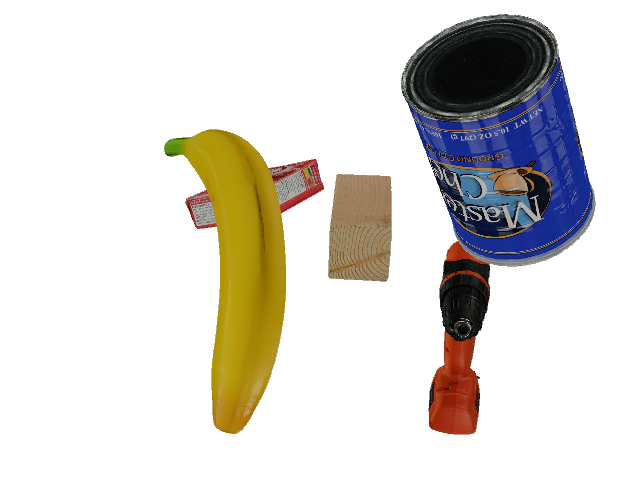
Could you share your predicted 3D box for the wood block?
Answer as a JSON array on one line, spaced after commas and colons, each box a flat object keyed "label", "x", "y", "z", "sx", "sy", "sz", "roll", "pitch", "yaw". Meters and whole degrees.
[{"label": "wood block", "x": 0.063, "y": -0.023, "z": 1.639, "sx": 0.091, "sy": 0.090, "sz": 0.206, "roll": 3, "pitch": 25, "yaw": 2}]

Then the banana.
[{"label": "banana", "x": -0.047, "y": 0.007, "z": 0.604, "sx": 0.037, "sy": 0.198, "sz": 0.070, "roll": 11, "pitch": -38, "yaw": -34}]

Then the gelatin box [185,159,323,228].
[{"label": "gelatin box", "x": -0.054, "y": -0.038, "z": 0.874, "sx": 0.089, "sy": 0.030, "sz": 0.073, "roll": -7, "pitch": 15, "yaw": 37}]

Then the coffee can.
[{"label": "coffee can", "x": 0.123, "y": -0.066, "z": 0.724, "sx": 0.103, "sy": 0.102, "sz": 0.140, "roll": 0, "pitch": -42, "yaw": 27}]

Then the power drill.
[{"label": "power drill", "x": 0.151, "y": 0.112, "z": 1.151, "sx": 0.057, "sy": 0.188, "sz": 0.184, "roll": 7, "pitch": 25, "yaw": 8}]
